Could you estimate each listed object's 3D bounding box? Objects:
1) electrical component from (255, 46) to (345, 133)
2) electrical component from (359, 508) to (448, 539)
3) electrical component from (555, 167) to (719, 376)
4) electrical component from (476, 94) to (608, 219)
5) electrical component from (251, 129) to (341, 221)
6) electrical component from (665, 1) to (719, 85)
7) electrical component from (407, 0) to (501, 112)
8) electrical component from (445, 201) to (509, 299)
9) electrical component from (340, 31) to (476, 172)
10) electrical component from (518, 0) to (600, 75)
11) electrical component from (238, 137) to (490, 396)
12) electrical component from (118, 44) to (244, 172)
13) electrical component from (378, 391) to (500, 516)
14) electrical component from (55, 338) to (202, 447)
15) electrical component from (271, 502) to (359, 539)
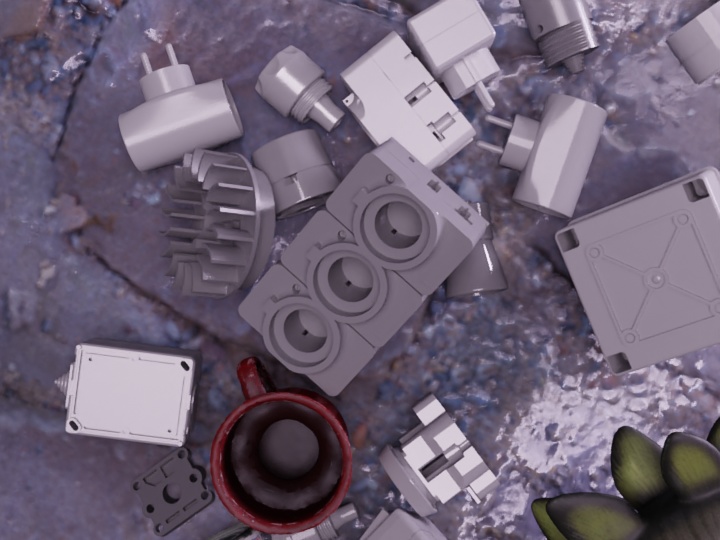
[{"bbox_3d":[-0.039,-0.123,0.752,0.062,0.043,0.043,41,92,1],"label":"electrical component"},{"bbox_3d":[0.018,0.214,0.737,0.096,0.062,0.061,-46,63,2],"label":"electrical component"},{"bbox_3d":[0.202,0.002,0.717,0.109,0.056,0.108,-23,89,27],"label":"electrical component"},{"bbox_3d":[0.121,-0.084,0.745,0.079,0.043,0.077,19,91,3],"label":"electrical component"},{"bbox_3d":[-0.045,-0.067,0.748,0.055,0.055,0.047,-22,86,3],"label":"electrical component"},{"bbox_3d":[0.267,-0.195,0.733,0.138,0.052,0.073,-35,89,2],"label":"electrical component"},{"bbox_3d":[0.071,-0.142,0.735,0.047,0.066,0.076,-30,89,2],"label":"electrical component"},{"bbox_3d":[0.077,-0.015,0.749,0.044,0.044,0.065,-9,85,3],"label":"electrical component"},{"bbox_3d":[0.030,-0.109,0.745,0.056,0.050,0.089,-39,89,2],"label":"electrical component"},{"bbox_3d":[0.137,-0.174,0.743,0.043,0.043,0.081,-20,90,3],"label":"electrical component"},{"bbox_3d":[0.000,0.000,0.716,0.089,0.061,0.150,42,114,1],"label":"electrical component"},{"bbox_3d":[-0.131,-0.118,0.756,0.077,0.044,0.079,-19,89,3],"label":"electrical component"},{"bbox_3d":[0.050,0.133,0.743,0.057,0.058,0.078,-37,89,-1],"label":"electrical component"},{"bbox_3d":[-0.162,0.082,0.747,0.096,0.061,0.061,7,91,-2],"label":"electrical component"},{"bbox_3d":[-0.031,0.181,0.758,0.061,0.035,0.035,-24,89,-1],"label":"electrical component"}]
